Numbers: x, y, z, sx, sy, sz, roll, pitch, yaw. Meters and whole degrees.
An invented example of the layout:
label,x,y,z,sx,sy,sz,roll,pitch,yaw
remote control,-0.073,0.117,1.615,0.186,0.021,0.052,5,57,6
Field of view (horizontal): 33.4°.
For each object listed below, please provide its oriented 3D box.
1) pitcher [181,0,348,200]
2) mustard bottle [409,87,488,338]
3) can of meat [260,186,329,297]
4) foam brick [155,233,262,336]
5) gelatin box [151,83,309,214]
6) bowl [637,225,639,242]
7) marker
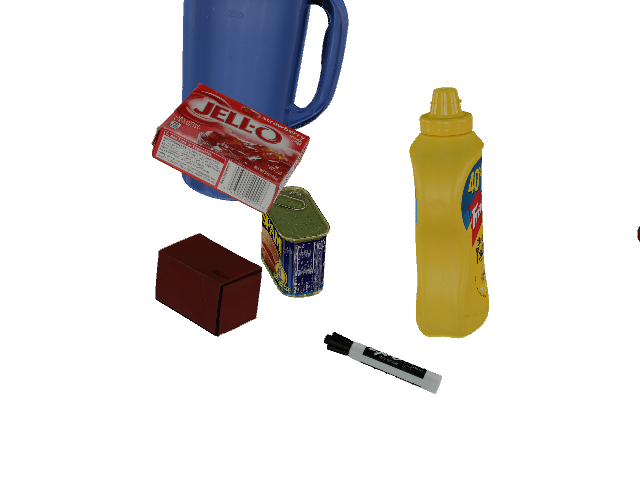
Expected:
label,x,y,z,sx,sy,sz,roll,pitch,yaw
pitcher,-0.072,-0.166,1.095,0.144,0.243,0.149,-7,29,-26
mustard bottle,0.102,-0.026,0.851,0.058,0.192,0.096,2,18,19
can of meat,-0.031,0.002,1.181,0.057,0.084,0.102,-10,37,-18
foam brick,-0.097,0.037,0.919,0.078,0.051,0.052,28,33,32
gelatin box,-0.060,-0.065,0.724,0.089,0.030,0.073,27,35,1
bowl,0.421,0.022,1.146,0.162,0.055,0.162,-1,25,0
marker,0.060,0.119,1.046,0.121,0.020,0.020,21,5,14
